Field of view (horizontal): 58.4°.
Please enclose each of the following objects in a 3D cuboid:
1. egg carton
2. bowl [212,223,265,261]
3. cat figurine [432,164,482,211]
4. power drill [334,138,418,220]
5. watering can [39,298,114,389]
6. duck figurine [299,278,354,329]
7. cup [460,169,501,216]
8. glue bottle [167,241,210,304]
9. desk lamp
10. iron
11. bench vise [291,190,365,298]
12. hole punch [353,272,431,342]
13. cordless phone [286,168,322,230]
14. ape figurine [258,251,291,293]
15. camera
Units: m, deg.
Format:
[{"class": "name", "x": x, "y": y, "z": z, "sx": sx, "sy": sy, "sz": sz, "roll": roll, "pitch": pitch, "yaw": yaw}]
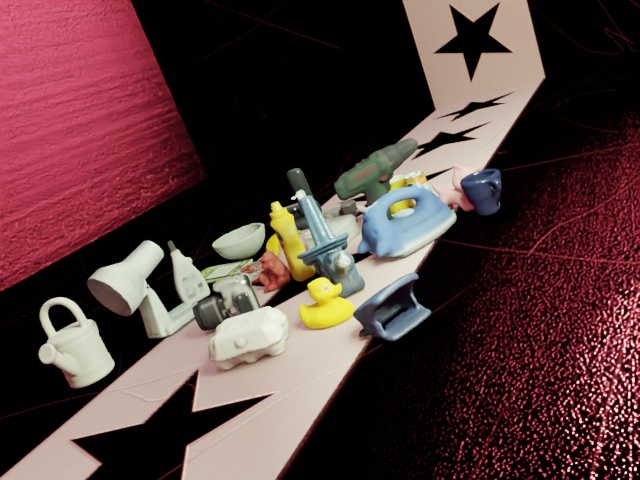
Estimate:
[{"class": "egg carton", "x": -0.132, "y": 0.182, "z": 1.061, "sx": 0.150, "sy": 0.069, "sz": 0.107, "roll": -18, "pitch": 16, "yaw": 9}, {"class": "bowl", "x": -0.232, "y": 0.015, "z": 1.715, "sx": 0.167, "sy": 0.075, "sz": 0.167, "roll": -19, "pitch": 16, "yaw": 6}, {"class": "cat figurine", "x": 0.336, "y": -0.130, "z": 1.395, "sx": 0.127, "sy": 0.118, "sz": 0.067, "roll": -13, "pitch": 18, "yaw": 27}, {"class": "power drill", "x": 0.161, "y": -0.121, "z": 1.421, "sx": 0.229, "sy": 0.209, "sz": 0.075, "roll": -21, "pitch": 16, "yaw": 2}, {"class": "watering can", "x": -0.532, "y": 0.215, "z": 1.230, "sx": 0.101, "sy": 0.194, "sz": 0.172, "roll": -24, "pitch": 16, "yaw": -9}, {"class": "duck figurine", "x": 0.004, "y": 0.114, "z": 1.080, "sx": 0.104, "sy": 0.086, "sz": 0.077, "roll": -16, "pitch": 17, "yaw": 18}, {"class": "cup", "x": 0.379, "y": -0.102, "z": 1.292, "sx": 0.092, "sy": 0.095, "sz": 0.117, "roll": -25, "pitch": 17, "yaw": -13}, {"class": "glue bottle", "x": -0.351, "y": 0.080, "z": 1.477, "sx": 0.078, "sy": 0.173, "sz": 0.037, "roll": -29, "pitch": 18, "yaw": -25}, {"class": "desk lamp", "x": -0.404, "y": 0.123, "z": 1.332, "sx": 0.117, "sy": 0.214, "sz": 0.204, "roll": -7, "pitch": 22, "yaw": 41}, {"class": "iron", "x": 0.196, "y": -0.059, "z": 1.299, "sx": 0.259, "sy": 0.141, "sz": 0.118, "roll": -29, "pitch": 18, "yaw": -24}, {"class": "bench vise", "x": 0.020, "y": -0.001, "z": 1.189, "sx": 0.122, "sy": 0.220, "sz": 0.206, "roll": -30, "pitch": 18, "yaw": -28}, {"class": "hole punch", "x": 0.111, "y": 0.107, "z": 0.958, "sx": 0.109, "sy": 0.091, "sz": 0.100, "roll": -30, "pitch": 19, "yaw": -29}, {"class": "cordless phone", "x": -0.085, "y": -0.124, "z": 1.781, "sx": 0.147, "sy": 0.185, "sz": 0.094, "roll": -18, "pitch": 17, "yaw": 9}, {"class": "ape figurine", "x": -0.111, "y": 0.070, "z": 1.356, "sx": 0.076, "sy": 0.092, "sz": 0.077, "roll": -31, "pitch": 19, "yaw": -31}, {"class": "camera", "x": -0.209, "y": 0.133, "z": 1.259, "sx": 0.137, "sy": 0.101, "sz": 0.143, "roll": -23, "pitch": 16, "yaw": -5}]
